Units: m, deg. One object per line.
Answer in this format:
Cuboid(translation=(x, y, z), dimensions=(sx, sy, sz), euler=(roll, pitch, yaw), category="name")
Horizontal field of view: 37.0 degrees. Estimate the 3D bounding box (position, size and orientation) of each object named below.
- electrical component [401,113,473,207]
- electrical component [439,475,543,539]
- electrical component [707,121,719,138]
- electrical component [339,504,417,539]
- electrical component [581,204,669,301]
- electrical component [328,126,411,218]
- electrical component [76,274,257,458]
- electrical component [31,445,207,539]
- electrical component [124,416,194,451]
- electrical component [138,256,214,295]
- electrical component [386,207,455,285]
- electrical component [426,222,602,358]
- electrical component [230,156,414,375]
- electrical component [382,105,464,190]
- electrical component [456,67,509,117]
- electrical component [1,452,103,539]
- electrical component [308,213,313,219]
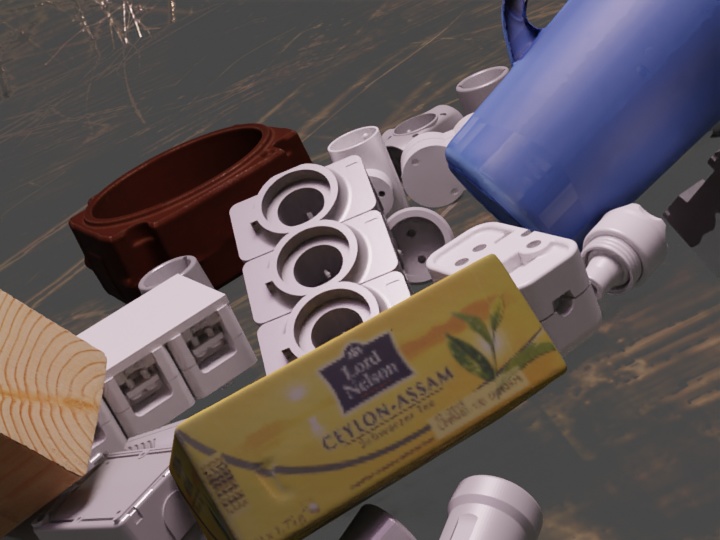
Cuboid(translation=(0.099, -0.089, 0.840), dimensions=(0.138, 0.052, 0.073), euler=(-21, 22, 9), category="electrical component")
Cuboid(translation=(0.051, 0.116, 0.451), dimensions=(0.040, 0.040, 0.046), euler=(-8, 34, 35), category="electrical component")
Cuboid(translation=(0.257, -0.133, 0.765), dimensions=(0.121, 0.063, 0.079), euler=(0, 32, 45), category="electrical component")
Cuboid(translation=(-0.005, 0.138, 0.458), dimensions=(0.065, 0.044, 0.044), euler=(-40, 27, -23), category="electrical component")
Cuboid(translation=(0.148, -0.006, 0.621), dimensions=(0.043, 0.043, 0.062), euler=(2, 35, 47), category="electrical component")
Cuboid(translation=(0.008, -0.063, 0.841), dimensions=(0.044, 0.077, 0.079), euler=(-19, 23, 11), category="electrical component")
Cuboid(translation=(-0.155, 0.073, 0.721), dimensions=(0.150, 0.061, 0.089), euler=(-34, 24, -21), category="electrical component")
Cuboid(translation=(-0.117, 0.134, 0.558), dimensions=(0.096, 0.061, 0.061), euler=(-14, 23, 42), category="electrical component")
Cuboid(translation=(-0.097, 0.107, 0.613), dimensions=(0.081, 0.043, 0.043), euler=(-19, 23, 12), category="electrical component")
Cuboid(translation=(-0.141, 0.021, 0.843), dimensions=(0.055, 0.047, 0.055), euler=(-21, 23, 9), category="electrical component")
Cuboid(translation=(0.000, 0.000, 0.746), dimensions=(0.138, 0.052, 0.074), euler=(-22, -2, 5), category="electrical component")
Cuboid(translation=(0.088, 0.015, 0.610), dimensions=(0.054, 0.059, 0.095), euler=(-33, 24, -19), category="electrical component")
Cuboid(translation=(-0.018, 0.010, 0.644), dimensions=(0.089, 0.061, 0.150), euler=(-22, 49, 5), category="electrical component")
Cuboid(translation=(0.043, -0.108, 0.949), dimensions=(0.079, 0.044, 0.077), euler=(2, 34, 47), category="electrical component")
Cuboid(translation=(0.117, -0.151, 0.968), dimensions=(0.055, 0.047, 0.055), euler=(-21, 23, 9), category="electrical component")
Cuboid(translation=(-0.174, 0.134, 0.630), dimensions=(0.077, 0.043, 0.079), euler=(-2, 31, 42), category="electrical component")
Cuboid(translation=(-0.052, -0.035, 0.878), dimensions=(0.055, 0.047, 0.055), euler=(-21, 23, 9), category="electrical component")
